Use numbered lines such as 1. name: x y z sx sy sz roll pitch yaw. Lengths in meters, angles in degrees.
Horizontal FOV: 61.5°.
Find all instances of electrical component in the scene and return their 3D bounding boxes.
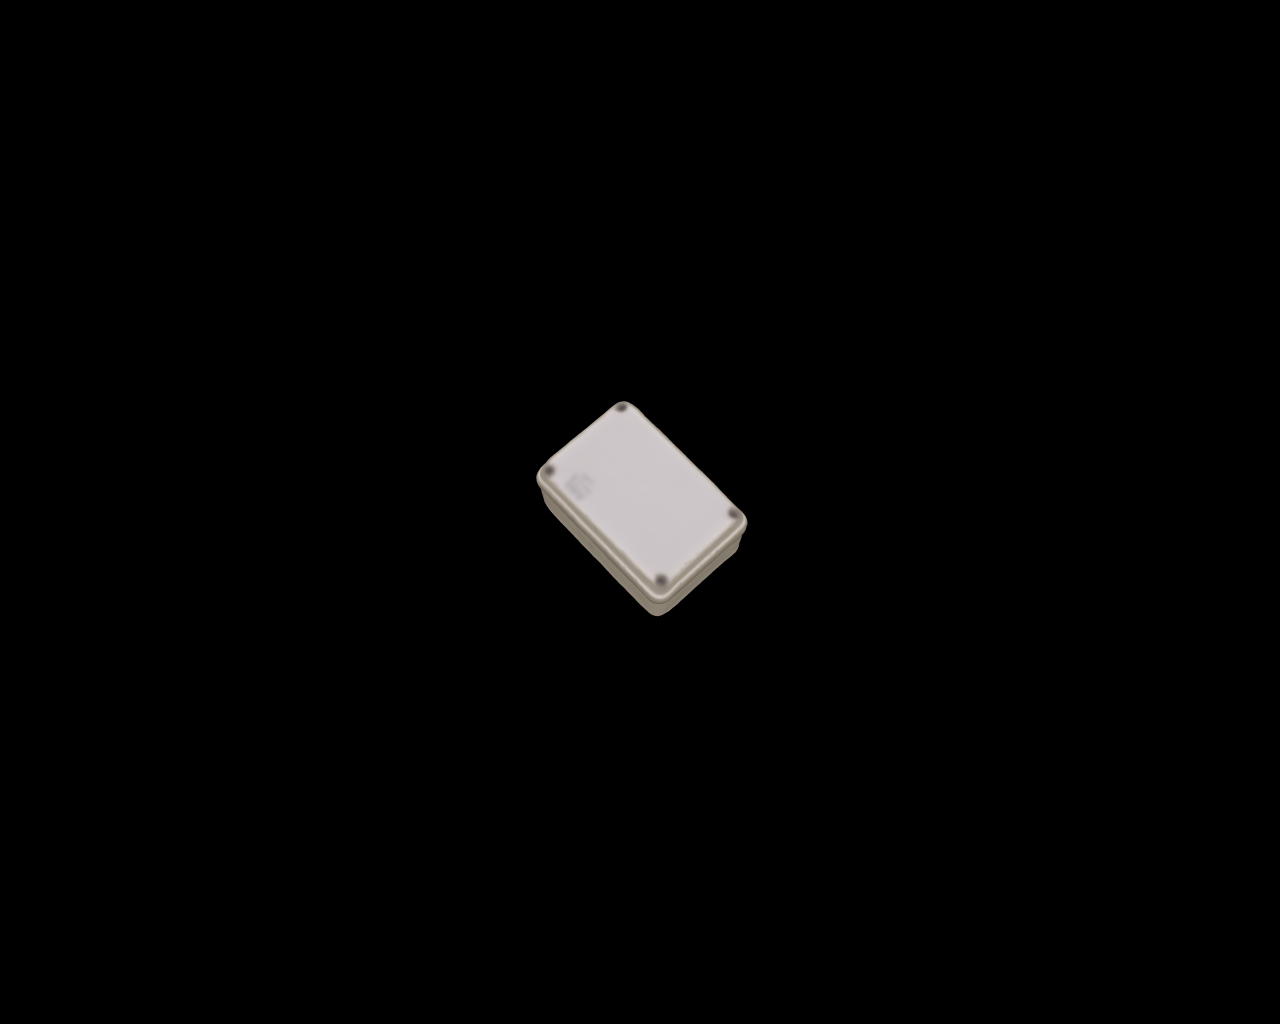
1. electrical component: 0.001 -0.003 0.650 0.078 0.113 0.057 -41 -15 -14
